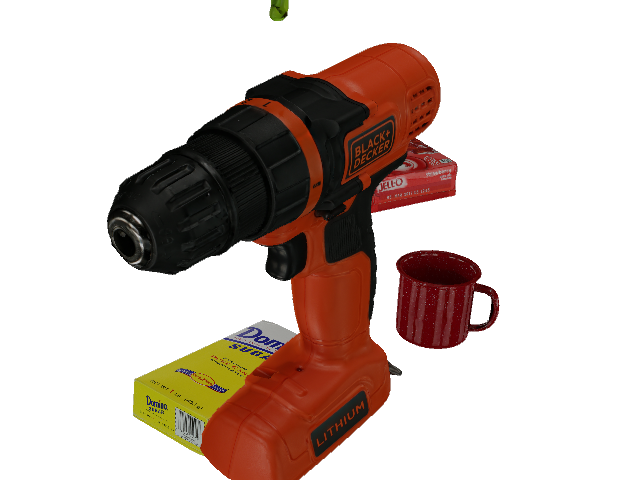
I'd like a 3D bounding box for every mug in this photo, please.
[{"bbox_3d":[0.138,0.068,1.174,0.117,0.081,0.093,9,24,12],"label":"mug"}]

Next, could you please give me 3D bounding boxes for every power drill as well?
[{"bbox_3d":[-0.016,0.020,0.471,0.057,0.188,0.184,27,40,30],"label":"power drill"}]

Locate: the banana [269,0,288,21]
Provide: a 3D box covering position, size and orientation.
[{"bbox_3d":[-0.088,-0.189,0.677,0.198,0.069,0.037,19,-34,30],"label":"banana"}]

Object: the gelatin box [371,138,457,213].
[{"bbox_3d":[0.052,-0.054,0.819,0.073,0.030,0.089,-11,25,-19],"label":"gelatin box"}]

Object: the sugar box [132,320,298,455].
[{"bbox_3d":[-0.076,0.130,0.978,0.093,0.048,0.175,22,30,32],"label":"sugar box"}]
